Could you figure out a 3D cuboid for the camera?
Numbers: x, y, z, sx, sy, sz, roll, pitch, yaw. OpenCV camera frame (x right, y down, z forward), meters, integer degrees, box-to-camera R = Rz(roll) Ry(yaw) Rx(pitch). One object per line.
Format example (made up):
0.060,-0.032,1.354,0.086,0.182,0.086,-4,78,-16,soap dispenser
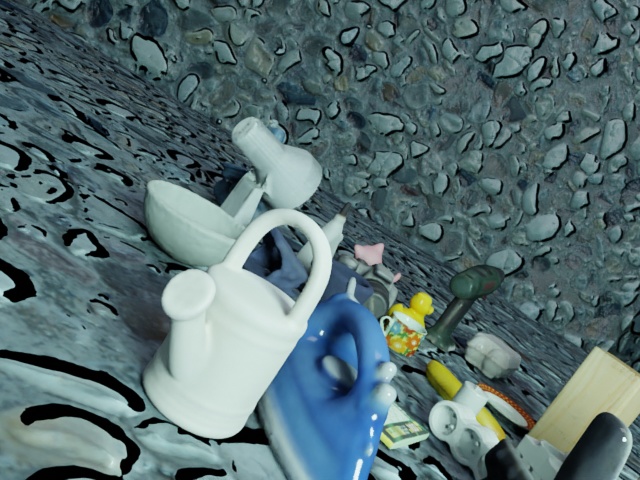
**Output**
0.085,0.091,1.084,0.143,0.101,0.137,32,10,-4,camera

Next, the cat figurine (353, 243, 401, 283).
0.117,0.065,1.262,0.128,0.117,0.067,33,10,0,cat figurine

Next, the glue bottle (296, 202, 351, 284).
0.010,0.004,1.060,0.037,0.173,0.078,38,11,29,glue bottle

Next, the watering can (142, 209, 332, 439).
-0.063,0.063,0.484,0.101,0.194,0.173,34,10,6,watering can

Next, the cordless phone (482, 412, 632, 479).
0.240,0.243,0.590,0.094,0.185,0.147,31,10,-10,cordless phone

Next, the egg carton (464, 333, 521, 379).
0.392,0.264,1.303,0.107,0.069,0.151,39,12,33,egg carton

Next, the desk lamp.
-0.124,-0.100,1.026,0.204,0.213,0.117,24,13,-42,desk lamp

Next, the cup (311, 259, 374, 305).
0.014,0.085,0.912,0.117,0.095,0.092,38,11,26,cup

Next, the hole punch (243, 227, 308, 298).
-0.069,0.027,0.942,0.101,0.091,0.108,26,12,-34,hole punch

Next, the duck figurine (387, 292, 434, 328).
0.197,0.148,1.207,0.105,0.086,0.077,25,12,-38,duck figurine

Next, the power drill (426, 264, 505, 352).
0.317,0.141,1.260,0.075,0.208,0.230,38,11,27,power drill

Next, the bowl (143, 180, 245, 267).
-0.184,-0.011,0.812,0.167,0.074,0.167,32,10,-6,bowl

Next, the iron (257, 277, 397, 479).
0.023,0.136,0.552,0.119,0.141,0.257,29,10,-20,iron

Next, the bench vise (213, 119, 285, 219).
-0.114,-0.130,1.185,0.206,0.219,0.122,38,11,29,bench vise
